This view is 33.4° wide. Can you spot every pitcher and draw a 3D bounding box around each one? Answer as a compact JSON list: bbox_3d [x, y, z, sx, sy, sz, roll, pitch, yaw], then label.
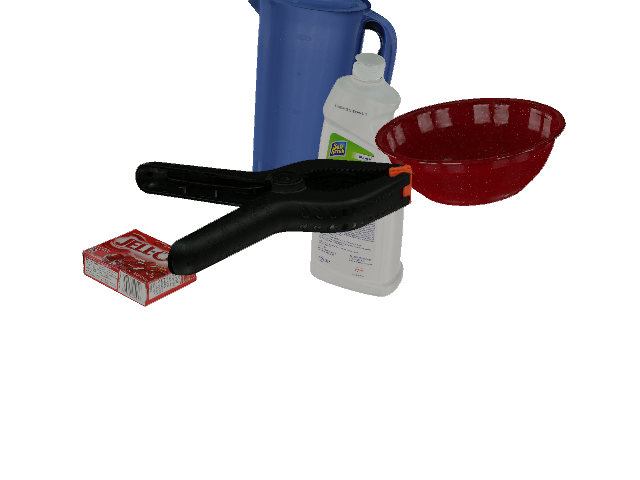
[{"bbox_3d":[-0.009,-0.181,1.299,0.144,0.243,0.149,-6,28,-26],"label":"pitcher"}]

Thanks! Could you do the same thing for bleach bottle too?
[{"bbox_3d":[0.046,-0.068,1.093,0.103,0.251,0.068,15,34,15],"label":"bleach bottle"}]

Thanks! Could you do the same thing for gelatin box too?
[{"bbox_3d":[-0.177,0.024,1.048,0.089,0.030,0.073,24,31,29],"label":"gelatin box"}]

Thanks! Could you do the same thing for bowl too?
[{"bbox_3d":[0.130,-0.073,0.921,0.162,0.055,0.162,-8,24,3],"label":"bowl"}]

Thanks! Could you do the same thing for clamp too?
[{"bbox_3d":[-0.035,-0.034,0.803,0.209,0.036,0.165,-11,29,-21],"label":"clamp"}]
